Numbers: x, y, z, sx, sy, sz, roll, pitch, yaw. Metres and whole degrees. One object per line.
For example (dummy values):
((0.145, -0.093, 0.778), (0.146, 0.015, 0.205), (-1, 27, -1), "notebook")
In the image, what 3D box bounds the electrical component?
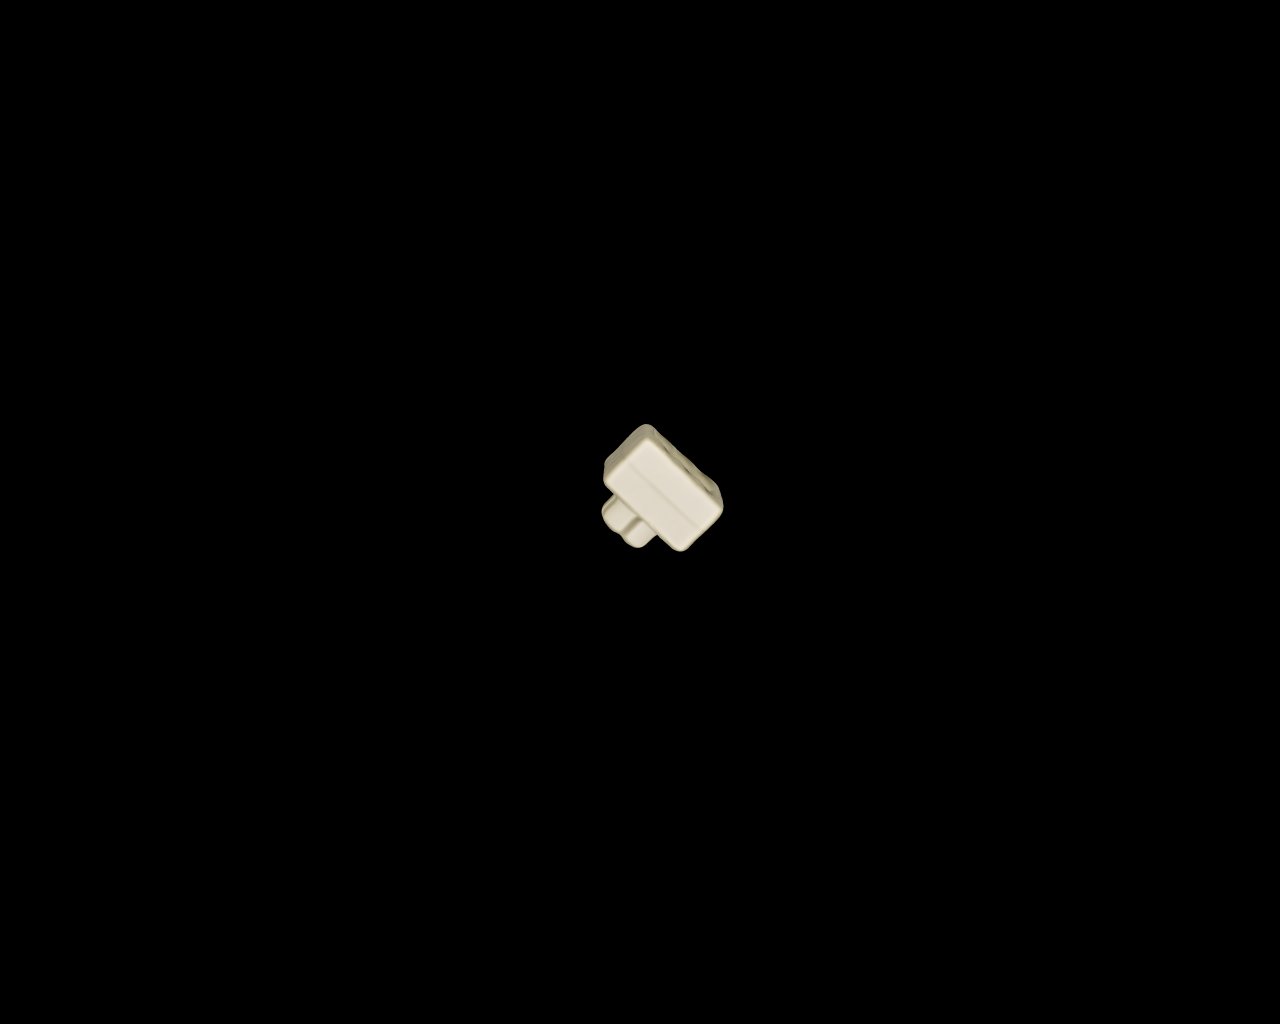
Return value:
((0.001, -0.003, 0.650), (0.065, 0.076, 0.047), (43, 12, -11), "electrical component")
